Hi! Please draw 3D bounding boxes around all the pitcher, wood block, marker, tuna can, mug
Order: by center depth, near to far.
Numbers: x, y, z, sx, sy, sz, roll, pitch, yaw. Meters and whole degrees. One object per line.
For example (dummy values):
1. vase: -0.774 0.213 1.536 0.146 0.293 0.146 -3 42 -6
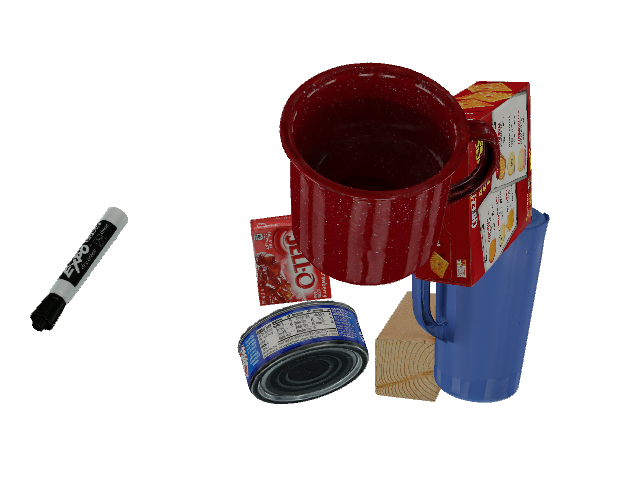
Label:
1. mug: 0.037 -0.033 0.554 0.117 0.093 0.081 -13 -37 -12
2. tuna can: -0.011 0.078 0.726 0.086 0.034 0.086 -13 -31 -8
3. marker: -0.186 0.022 0.823 0.020 0.121 0.020 18 -38 14
4. pitcher: 0.193 0.073 1.313 0.149 0.243 0.144 7 20 14
5. wood block: 0.149 0.153 1.589 0.091 0.090 0.205 5 18 16

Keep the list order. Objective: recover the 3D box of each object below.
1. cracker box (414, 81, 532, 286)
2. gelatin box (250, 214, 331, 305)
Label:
1. cracker box: 0.161 -0.067 1.120 0.072 0.164 0.213 5 21 26
2. gelatin box: -0.029 0.018 1.062 0.073 0.089 0.030 -6 28 -3
